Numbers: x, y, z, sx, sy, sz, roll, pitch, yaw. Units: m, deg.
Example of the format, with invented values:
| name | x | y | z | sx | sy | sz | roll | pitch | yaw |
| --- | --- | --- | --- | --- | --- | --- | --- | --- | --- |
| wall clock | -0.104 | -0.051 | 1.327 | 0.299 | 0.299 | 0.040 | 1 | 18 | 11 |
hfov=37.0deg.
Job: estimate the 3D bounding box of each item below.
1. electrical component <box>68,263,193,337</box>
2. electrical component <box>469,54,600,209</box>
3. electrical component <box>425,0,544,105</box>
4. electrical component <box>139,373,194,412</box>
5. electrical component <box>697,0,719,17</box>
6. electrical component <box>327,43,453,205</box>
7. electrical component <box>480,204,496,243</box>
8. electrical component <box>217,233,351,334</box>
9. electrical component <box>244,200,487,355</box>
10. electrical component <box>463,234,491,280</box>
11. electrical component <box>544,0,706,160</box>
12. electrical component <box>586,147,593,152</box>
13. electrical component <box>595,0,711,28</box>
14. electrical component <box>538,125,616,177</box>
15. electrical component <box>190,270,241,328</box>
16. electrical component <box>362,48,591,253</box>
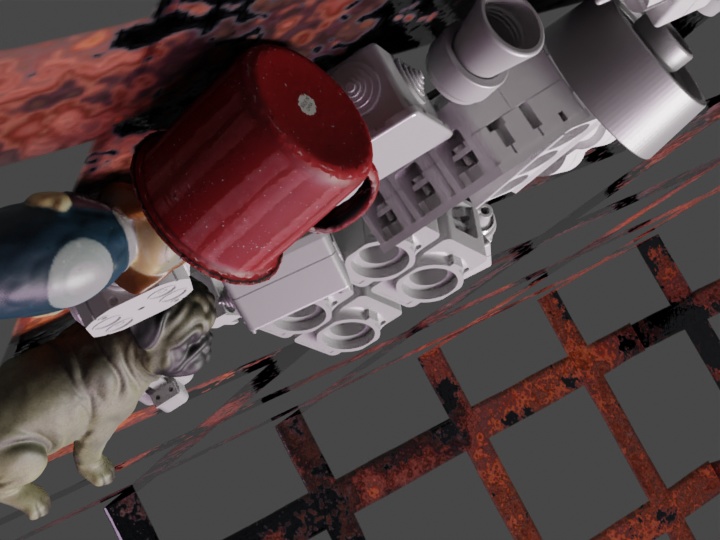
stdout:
| name | x | y | z | sx | sy | sz | roll | pitch | yaw |
| --- | --- | --- | --- | --- | --- | --- | --- | --- | --- |
| electrical component | -0.143 | 0.001 | 0.648 | 0.080 | 0.051 | 0.080 | -27 | 171 | -5 |
| electrical component | 0.116 | -0.103 | 0.790 | 0.079 | 0.063 | 0.121 | -23 | 169 | -31 |
| electrical component | 0.068 | -0.123 | 0.597 | 0.045 | 0.045 | 0.055 | -21 | 169 | -38 |
| electrical component | -0.180 | 0.076 | 0.902 | 0.058 | 0.078 | 0.057 | -32 | 151 | 2 |
| electrical component | 0.238 | -0.193 | 0.706 | 0.077 | 0.044 | 0.079 | -20 | 168 | -42 |
| electrical component | -0.005 | -0.080 | 0.609 | 0.100 | 0.048 | 0.100 | -30 | 171 | 15 |
| electrical component | 0.129 | -0.052 | 1.177 | 0.048 | 0.048 | 0.062 | -25 | 164 | -19 |
| electrical component | -0.064 | -0.004 | 0.779 | 0.096 | 0.061 | 0.061 | -25 | -154 | 3 |
| electrical component | 0.000 | 0.000 | 0.883 | 0.105 | 0.060 | 0.186 | 24 | 136 | -37 |
| electrical component | 0.099 | -0.039 | 1.115 | 0.047 | 0.065 | 0.076 | -26 | 142 | -12 |
| electrical component | 0.174 | -0.131 | 0.683 | 0.060 | 0.108 | 0.108 | -39 | 167 | 26 |
| electrical component | 0.210 | -0.133 | 0.965 | 0.064 | 0.042 | 0.081 | -29 | 170 | 18 |
| electrical component | 0.170 | -0.172 | 0.616 | 0.077 | 0.047 | 0.065 | -26 | 171 | -12 |
| electrical component | 0.183 | -0.126 | 0.894 | 0.138 | 0.052 | 0.074 | -35 | 169 | 37 |
| electrical component | -0.133 | 0.030 | 0.865 | 0.064 | 0.042 | 0.081 | -28 | 170 | 12 |
| electrical component | 0.064 | -0.080 | 0.712 | 0.089 | 0.061 | 0.150 | -34 | 180 | -33 |
